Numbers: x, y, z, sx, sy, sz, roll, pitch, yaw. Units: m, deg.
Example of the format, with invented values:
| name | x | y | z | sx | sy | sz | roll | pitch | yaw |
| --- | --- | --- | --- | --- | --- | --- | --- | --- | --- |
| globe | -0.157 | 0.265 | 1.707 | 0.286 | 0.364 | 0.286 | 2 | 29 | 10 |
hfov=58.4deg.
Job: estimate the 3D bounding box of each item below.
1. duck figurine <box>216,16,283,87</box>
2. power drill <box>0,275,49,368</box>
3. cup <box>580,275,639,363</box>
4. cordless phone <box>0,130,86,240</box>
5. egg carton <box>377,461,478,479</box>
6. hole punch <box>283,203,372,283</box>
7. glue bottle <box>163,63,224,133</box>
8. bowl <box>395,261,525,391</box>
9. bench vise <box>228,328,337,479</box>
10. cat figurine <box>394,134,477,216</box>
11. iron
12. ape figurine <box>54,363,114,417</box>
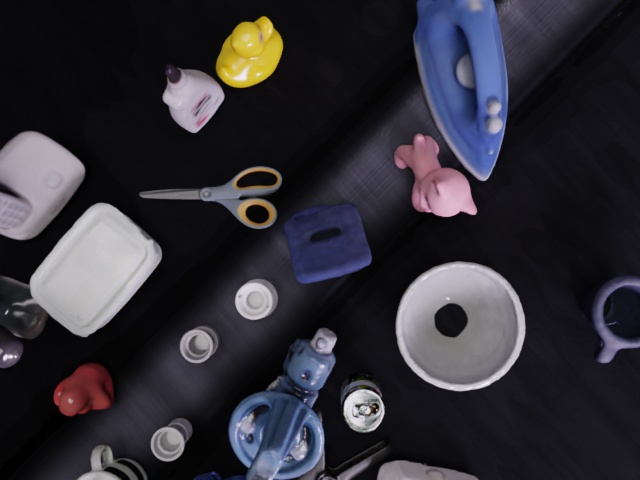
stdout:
| name | x | y | z | sx | sy | sz | roll | pitch | yaw |
| --- | --- | --- | --- | --- | --- | --- | --- | --- | --- |
| duck figurine | -0.100 | -0.260 | 0.776 | 0.104 | 0.086 | 0.077 | -41 | 88 | 0 |
| power drill | -0.432 | 0.093 | 0.713 | 0.229 | 0.208 | 0.076 | 17 | 89 | 2 |
| cup | 0.379 | 0.103 | 0.752 | 0.091 | 0.095 | 0.118 | 26 | 89 | 2 |
| cordless phone | -0.400 | -0.076 | 0.728 | 0.094 | 0.185 | 0.147 | 37 | 90 | 2 |
| egg carton | 0.145 | 0.355 | 0.763 | 0.150 | 0.069 | 0.107 | 9 | 89 | 2 |
| hole punch | 0.007 | 0.003 | 0.764 | 0.108 | 0.091 | 0.101 | -16 | 88 | 1 |
| glue bottle | -0.169 | -0.190 | 0.732 | 0.037 | 0.173 | 0.078 | 35 | 90 | 2 |
| bowl | 0.180 | 0.112 | 0.766 | 0.167 | 0.074 | 0.167 | 0 | 88 | 1 |
| bench vise | -0.049 | 0.207 | 0.696 | 0.121 | 0.219 | 0.207 | 9 | 89 | 2 |
| cat figurine | 0.151 | -0.081 | 0.750 | 0.067 | 0.117 | 0.128 | -25 | 88 | 1 |
| iron | 0.202 | -0.212 | 0.741 | 0.118 | 0.141 | 0.258 | -13 | 88 | 1 |
| ape figurine | -0.319 | 0.207 | 0.765 | 0.078 | 0.092 | 0.076 | 25 | 89 | 2 |
